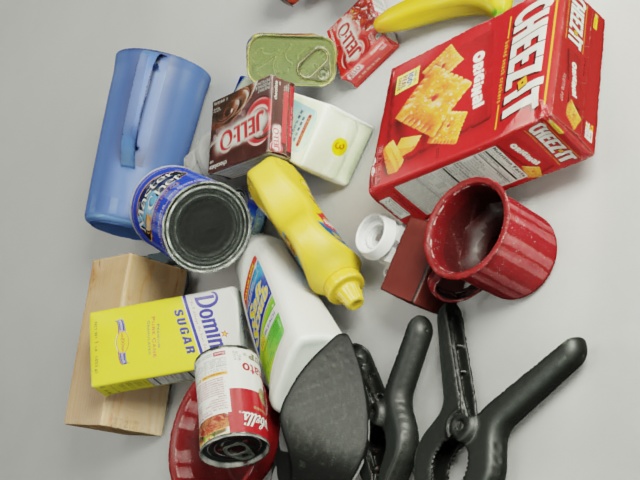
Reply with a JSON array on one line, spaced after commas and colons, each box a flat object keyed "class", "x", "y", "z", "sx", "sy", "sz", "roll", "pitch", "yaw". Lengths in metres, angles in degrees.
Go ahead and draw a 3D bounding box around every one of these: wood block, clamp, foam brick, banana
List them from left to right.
[{"class": "wood block", "x": -0.236, "y": 0.130, "z": 1.306, "sx": 0.091, "sy": 0.090, "sz": 0.206, "roll": -10, "pitch": 67, "yaw": 48}, {"class": "clamp", "x": 0.057, "y": 0.159, "z": 0.992, "sx": 0.120, "sy": 0.039, "sz": 0.171, "roll": -25, "pitch": 52, "yaw": 62}, {"class": "foam brick", "x": 0.103, "y": 0.026, "z": 0.998, "sx": 0.051, "sy": 0.052, "sz": 0.078, "roll": 17, "pitch": 83, "yaw": 53}, {"class": "banana", "x": 0.135, "y": -0.243, "z": 1.106, "sx": 0.069, "sy": 0.037, "sz": 0.198, "roll": -33, "pitch": 23, "yaw": -27}, {"class": "clamp", "x": 0.136, "y": 0.157, "z": 0.895, "sx": 0.165, "sy": 0.036, "sz": 0.210, "roll": 2, "pitch": 71, "yaw": 53}]

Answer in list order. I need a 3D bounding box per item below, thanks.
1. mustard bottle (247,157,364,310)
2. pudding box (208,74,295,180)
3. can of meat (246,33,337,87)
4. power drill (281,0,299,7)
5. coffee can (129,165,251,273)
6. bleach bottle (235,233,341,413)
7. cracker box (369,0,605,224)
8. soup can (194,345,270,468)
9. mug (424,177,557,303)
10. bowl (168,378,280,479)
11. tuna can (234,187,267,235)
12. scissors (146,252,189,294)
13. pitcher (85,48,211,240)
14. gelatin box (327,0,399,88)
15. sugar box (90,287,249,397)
[{"class": "mustard bottle", "x": -0.007, "y": 0.001, "z": 1.104, "sx": 0.058, "sy": 0.096, "sz": 0.192, "roll": -35, "pitch": 52, "yaw": 1}, {"class": "pudding box", "x": -0.077, "y": -0.123, "z": 1.183, "sx": 0.114, "sy": 0.039, "sz": 0.090, "roll": -17, "pitch": 65, "yaw": 49}, {"class": "can of meat", "x": -0.036, "y": -0.211, "z": 1.234, "sx": 0.084, "sy": 0.102, "sz": 0.057, "roll": -113, "pitch": 24, "yaw": -74}, {"class": "power drill", "x": 0.024, "y": -0.365, "z": 1.299, "sx": 0.188, "sy": 0.057, "sz": 0.184, "roll": -2, "pitch": 55, "yaw": 53}, {"class": "coffee can", "x": -0.150, "y": -0.026, "z": 1.213, "sx": 0.103, "sy": 0.102, "sz": 0.140, "roll": -65, "pitch": 27, "yaw": 0}, {"class": "bleach bottle", "x": -0.046, "y": 0.073, "z": 1.140, "sx": 0.251, "sy": 0.068, "sz": 0.103, "roll": -123, "pitch": 45, "yaw": -56}, {"class": "cracker box", "x": 0.150, "y": -0.123, "z": 0.988, "sx": 0.214, "sy": 0.072, "sz": 0.164, "roll": -22, "pitch": 44, "yaw": 43}, {"class": "soup can", "x": -0.088, "y": 0.163, "z": 1.047, "sx": 0.069, "sy": 0.068, "sz": 0.102, "roll": -38, "pitch": 45, "yaw": 32}, {"class": "mug", "x": 0.144, "y": 0.011, "z": 0.931, "sx": 0.117, "sy": 0.081, "sz": 0.093, "roll": -50, "pitch": 39, "yaw": 19}, {"class": "bowl", "x": -0.091, "y": 0.209, "z": 1.126, "sx": 0.162, "sy": 0.055, "sz": 0.162, "roll": -27, "pitch": 51, "yaw": 39}, {"class": "tuna can", "x": -0.099, "y": -0.018, "z": 1.274, "sx": 0.086, "sy": 0.033, "sz": 0.086, "roll": -39, "pitch": 38, "yaw": 38}, {"class": "scissors", "x": -0.220, "y": 0.044, "z": 1.411, "sx": 0.202, "sy": 0.016, "sz": 0.096, "roll": -21, "pitch": 55, "yaw": 43}, {"class": "pitcher", "x": -0.238, "y": -0.129, "z": 1.430, "sx": 0.145, "sy": 0.149, "sz": 0.243, "roll": 0, "pitch": 73, "yaw": 45}, {"class": "gelatin box", "x": 0.048, "y": -0.231, "z": 1.227, "sx": 0.073, "sy": 0.030, "sz": 0.089, "roll": -41, "pitch": 43, "yaw": 30}, {"class": "sugar box", "x": -0.170, "y": 0.114, "z": 1.205, "sx": 0.176, "sy": 0.048, "sz": 0.093, "roll": -12, "pitch": 65, "yaw": 10}]
